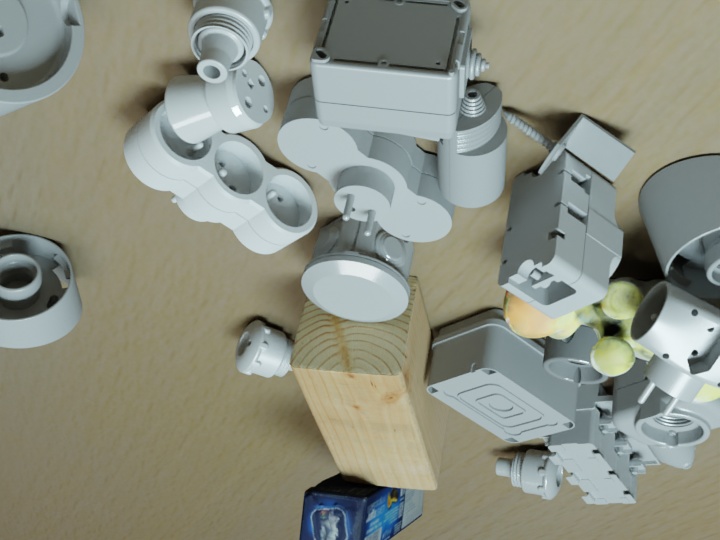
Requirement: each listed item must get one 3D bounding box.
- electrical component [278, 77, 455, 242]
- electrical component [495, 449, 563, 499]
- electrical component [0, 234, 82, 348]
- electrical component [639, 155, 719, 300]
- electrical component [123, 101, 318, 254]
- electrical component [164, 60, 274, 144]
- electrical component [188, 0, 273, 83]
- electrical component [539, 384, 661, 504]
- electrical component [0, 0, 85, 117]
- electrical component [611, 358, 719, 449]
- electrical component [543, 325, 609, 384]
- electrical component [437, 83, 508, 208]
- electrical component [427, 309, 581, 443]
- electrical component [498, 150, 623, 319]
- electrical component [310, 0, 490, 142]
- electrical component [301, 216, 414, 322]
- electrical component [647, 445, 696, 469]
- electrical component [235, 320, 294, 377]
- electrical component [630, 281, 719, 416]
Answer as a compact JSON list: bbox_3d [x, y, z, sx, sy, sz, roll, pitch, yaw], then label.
[{"bbox_3d":[0.005,-0.057,0.694,0.138,0.073,0.052,35,141,-29],"label":"electrical component"},{"bbox_3d":[0.163,0.194,1.040,0.062,0.048,0.048,4,146,26],"label":"electrical component"},{"bbox_3d":[-0.283,0.020,0.892,0.099,0.099,0.064,13,141,0],"label":"electrical component"},{"bbox_3d":[0.235,-0.026,0.690,0.099,0.064,0.099,-2,147,-1],"label":"electrical component"},{"bbox_3d":[-0.104,-0.057,0.751,0.138,0.052,0.074,33,142,-26],"label":"electrical component"},{"bbox_3d":[-0.089,-0.107,0.679,0.055,0.045,0.045,-9,141,30],"label":"electrical component"},{"bbox_3d":[-0.078,-0.134,0.618,0.048,0.062,0.048,7,143,5],"label":"electrical component"},{"bbox_3d":[0.208,0.156,0.950,0.079,0.063,0.121,-9,141,30],"label":"electrical component"},{"bbox_3d":[-0.224,-0.140,0.626,0.108,0.108,0.060,36,147,-31],"label":"electrical component"},{"bbox_3d":[0.250,0.102,0.857,0.054,0.059,0.095,32,143,-25],"label":"electrical component"},{"bbox_3d":[0.168,0.056,0.821,0.055,0.047,0.055,13,157,6],"label":"electrical component"},{"bbox_3d":[0.069,-0.080,0.665,0.043,0.043,0.081,7,146,10],"label":"electrical component"},{"bbox_3d":[0.119,0.088,0.884,0.113,0.057,0.078,34,141,-28],"label":"electrical component"},{"bbox_3d":[0.130,-0.020,0.689,0.056,0.089,0.050,31,143,-25],"label":"electrical component"},{"bbox_3d":[0.025,-0.114,0.613,0.096,0.061,0.061,7,146,9],"label":"electrical component"},{"bbox_3d":[0.000,0.000,0.801,0.080,0.051,0.080,9,147,6],"label":"electrical component"},{"bbox_3d":[0.274,0.151,0.939,0.040,0.040,0.078,-9,140,30],"label":"electrical component"},{"bbox_3d":[-0.075,0.074,0.945,0.062,0.048,0.048,21,146,-24],"label":"electrical component"},{"bbox_3d":[0.210,0.058,0.693,0.077,0.043,0.079,27,107,-5],"label":"electrical component"}]
